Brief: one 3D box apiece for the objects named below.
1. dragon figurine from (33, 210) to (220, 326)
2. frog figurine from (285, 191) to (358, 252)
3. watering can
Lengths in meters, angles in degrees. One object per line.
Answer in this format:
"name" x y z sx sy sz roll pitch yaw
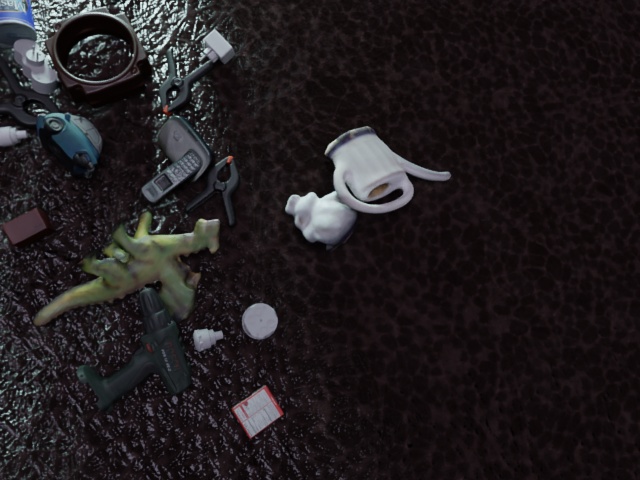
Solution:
"dragon figurine" -0.379 0.091 1.113 0.242 0.122 0.412 42 83 -7
"frog figurine" 0.004 -0.061 1.202 0.158 0.124 0.137 38 94 -12
"watering can" 0.157 -0.178 1.262 0.351 0.102 0.227 -22 70 -36
